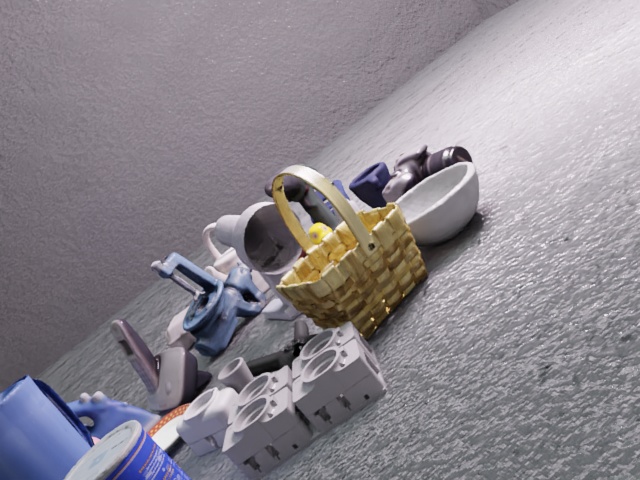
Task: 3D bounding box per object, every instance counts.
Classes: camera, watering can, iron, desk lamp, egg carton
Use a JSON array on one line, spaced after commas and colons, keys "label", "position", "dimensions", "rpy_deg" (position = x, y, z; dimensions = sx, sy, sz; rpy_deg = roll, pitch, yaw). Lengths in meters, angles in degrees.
[{"label": "camera", "position": [0.198, -0.121, 1.047], "dimensions": [0.136, 0.101, 0.143], "rpy_deg": [-21, 21, 51]}, {"label": "watering can", "position": [-0.197, 0.047, 1.312], "dimensions": [0.101, 0.194, 0.173], "rpy_deg": [-34, 14, 17]}, {"label": "iron", "position": [-0.418, 0.340, 1.000], "dimensions": [0.258, 0.141, 0.118], "rpy_deg": [-37, 13, 4]}, {"label": "desk lamp", "position": [-0.092, 0.036, 1.021], "dimensions": [0.118, 0.214, 0.202], "rpy_deg": [-44, 14, -26]}, {"label": "egg carton", "position": [-0.288, 0.192, 1.331], "dimensions": [0.150, 0.069, 0.107], "rpy_deg": [-36, 13, 5]}]

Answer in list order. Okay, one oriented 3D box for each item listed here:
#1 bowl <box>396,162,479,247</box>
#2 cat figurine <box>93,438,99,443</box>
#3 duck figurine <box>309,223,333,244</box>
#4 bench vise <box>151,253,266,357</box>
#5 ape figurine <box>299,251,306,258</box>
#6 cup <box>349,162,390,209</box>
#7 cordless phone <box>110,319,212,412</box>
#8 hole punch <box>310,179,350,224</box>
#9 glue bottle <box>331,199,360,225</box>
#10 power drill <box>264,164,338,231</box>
[{"label": "bowl", "position": [0.180, -0.041, 0.874], "dimensions": [0.167, 0.075, 0.167], "rpy_deg": [-35, 13, 10]}, {"label": "cat figurine", "position": [-0.353, 0.339, 0.878], "dimensions": [0.067, 0.118, 0.127], "rpy_deg": [-43, 14, -23]}, {"label": "duck figurine", "position": [0.011, 0.004, 1.145], "dimensions": [0.077, 0.086, 0.104], "rpy_deg": [-40, 13, -9]}, {"label": "bench vise", "position": [-0.231, 0.098, 1.162], "dimensions": [0.121, 0.220, 0.208], "rpy_deg": [-29, 15, 31]}, {"label": "ape figurine", "position": [-0.069, 0.011, 1.319], "dimensions": [0.077, 0.092, 0.076], "rpy_deg": [-30, 15, 28]}, {"label": "cup", "position": [0.123, -0.100, 1.186], "dimensions": [0.091, 0.095, 0.117], "rpy_deg": [-37, 13, 1]}, {"label": "cordless phone", "position": [-0.297, 0.213, 1.018], "dimensions": [0.147, 0.185, 0.094], "rpy_deg": [-25, 18, 44]}, {"label": "hole punch", "position": [0.026, -0.083, 1.398], "dimensions": [0.108, 0.091, 0.101], "rpy_deg": [-33, 14, 19]}, {"label": "glue bottle", "position": [0.054, -0.031, 0.950], "dimensions": [0.037, 0.173, 0.078], "rpy_deg": [-31, 15, 27]}, {"label": "power drill", "position": [-0.021, -0.072, 1.222], "dimensions": [0.075, 0.208, 0.230], "rpy_deg": [-33, 14, 21]}]
